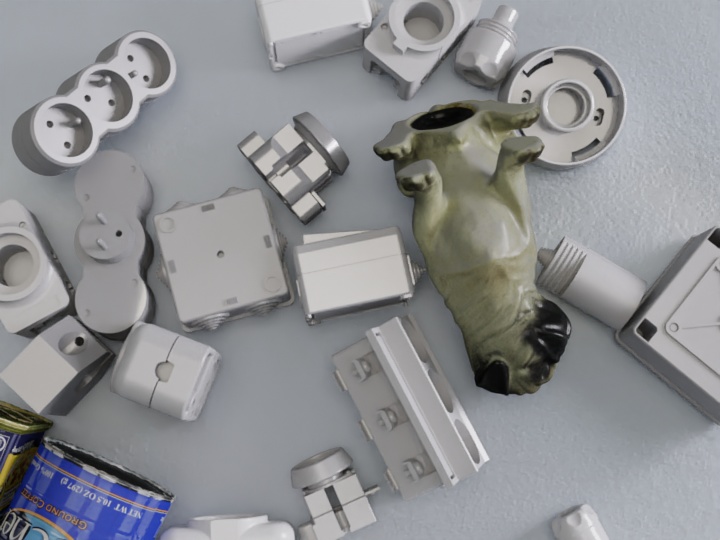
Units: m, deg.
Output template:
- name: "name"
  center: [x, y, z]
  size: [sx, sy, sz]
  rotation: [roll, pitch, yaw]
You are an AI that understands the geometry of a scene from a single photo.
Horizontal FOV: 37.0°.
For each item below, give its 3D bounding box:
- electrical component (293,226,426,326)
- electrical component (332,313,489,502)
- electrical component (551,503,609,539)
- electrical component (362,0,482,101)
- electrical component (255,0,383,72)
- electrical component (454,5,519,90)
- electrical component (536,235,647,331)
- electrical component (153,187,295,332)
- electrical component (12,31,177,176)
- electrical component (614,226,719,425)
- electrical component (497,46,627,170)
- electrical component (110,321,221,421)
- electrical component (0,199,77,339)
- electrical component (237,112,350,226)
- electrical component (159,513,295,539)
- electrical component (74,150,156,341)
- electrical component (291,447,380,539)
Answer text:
- name: "electrical component"
  center: [0.000, 0.000, 0.800]
  size: [0.096, 0.061, 0.061]
  rotation: [-11, 82, -3]
- name: "electrical component"
  center: [0.034, 0.101, 0.784]
  size: [0.063, 0.079, 0.121]
  rotation: [-30, 83, 16]
- name: "electrical component"
  center: [0.167, 0.204, 0.788]
  size: [0.035, 0.035, 0.061]
  rotation: [-28, 86, -6]
- name: "electrical component"
  center: [0.048, -0.185, 0.833]
  size: [0.050, 0.055, 0.089]
  rotation: [39, 82, 4]
- name: "electrical component"
  center: [-0.031, -0.201, 0.830]
  size: [0.096, 0.061, 0.061]
  rotation: [-14, 82, -4]
- name: "electrical component"
  center: [0.103, -0.176, 0.840]
  size: [0.043, 0.043, 0.062]
  rotation: [27, 81, 2]
- name: "electrical component"
  center: [0.170, 0.007, 0.813]
  size: [0.081, 0.043, 0.043]
  rotation: [30, 82, 3]
- name: "electrical component"
  center: [-0.102, -0.008, 0.805]
  size: [0.100, 0.048, 0.099]
  rotation: [-15, 82, -4]
- name: "electrical component"
  center: [-0.205, -0.122, 0.809]
  size: [0.052, 0.074, 0.138]
  rotation: [53, 56, -19]
- name: "electrical component"
  center: [0.268, 0.042, 0.804]
  size: [0.109, 0.056, 0.108]
  rotation: [40, 82, 4]
- name: "electrical component"
  center: [0.157, -0.127, 0.835]
  size: [0.099, 0.064, 0.099]
  rotation: [0, 95, 3]
- name: "electrical component"
  center: [-0.139, 0.072, 0.768]
  size: [0.059, 0.095, 0.053]
  rotation: [21, 81, 2]
- name: "electrical component"
  center: [-0.252, 0.000, 0.796]
  size: [0.050, 0.055, 0.089]
  rotation: [-29, 83, -6]
- name: "electrical component"
  center: [-0.045, -0.082, 0.814]
  size: [0.057, 0.058, 0.078]
  rotation: [-41, 85, -4]
- name: "electrical component"
  center: [-0.094, 0.206, 0.769]
  size: [0.095, 0.053, 0.059]
  rotation: [-2, 81, -2]
- name: "electrical component"
  center: [-0.183, -0.022, 0.787]
  size: [0.052, 0.073, 0.138]
  rotation: [-4, 77, -1]
- name: "electrical component"
  center: [-0.021, 0.163, 0.783]
  size: [0.066, 0.048, 0.055]
  rotation: [-23, 90, -5]
